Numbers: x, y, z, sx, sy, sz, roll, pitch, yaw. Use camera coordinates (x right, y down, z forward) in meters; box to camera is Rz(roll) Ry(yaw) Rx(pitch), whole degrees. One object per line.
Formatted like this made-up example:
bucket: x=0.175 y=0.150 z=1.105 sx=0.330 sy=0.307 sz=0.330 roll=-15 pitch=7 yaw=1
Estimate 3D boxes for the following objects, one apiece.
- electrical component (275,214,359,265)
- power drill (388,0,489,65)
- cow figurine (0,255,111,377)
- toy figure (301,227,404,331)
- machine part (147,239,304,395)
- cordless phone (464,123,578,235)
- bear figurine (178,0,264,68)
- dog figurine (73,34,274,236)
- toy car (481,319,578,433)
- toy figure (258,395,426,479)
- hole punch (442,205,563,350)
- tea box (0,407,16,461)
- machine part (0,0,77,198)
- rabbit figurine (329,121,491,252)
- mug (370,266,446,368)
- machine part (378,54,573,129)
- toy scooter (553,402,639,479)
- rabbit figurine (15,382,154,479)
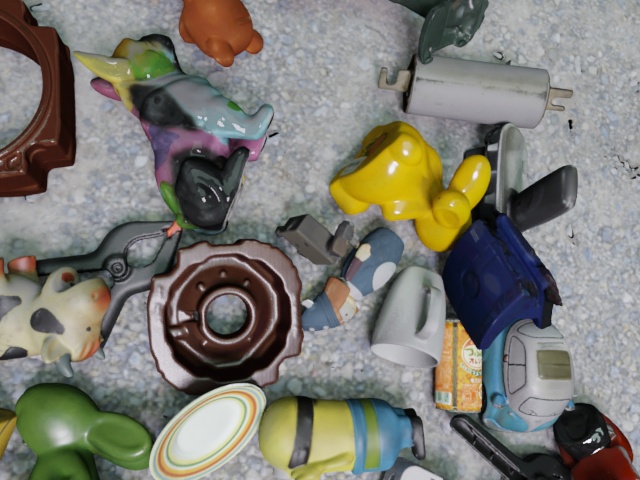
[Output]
electrical component: x=-0.001 y=-0.002 z=0.617 sx=0.078 sy=0.102 sz=0.045 roll=41 pitch=70 yaw=-13
power drill: x=0.088 y=-0.306 z=0.674 sx=0.232 sy=0.085 sz=0.207 roll=-28 pitch=54 yaw=-22
cow figurine: x=-0.295 y=0.081 z=0.521 sx=0.195 sy=0.085 sz=0.127 roll=-20 pitch=91 yaw=8
toy figure: x=0.037 y=0.050 z=0.628 sx=0.154 sy=0.058 sz=0.064 roll=-48 pitch=117 yaw=-17
machine part: x=-0.102 y=0.081 z=0.585 sx=0.179 sy=0.056 sz=0.179 roll=0 pitch=91 yaw=-18
cordless phone: x=0.242 y=-0.078 z=0.635 sx=0.089 sy=0.184 sz=0.146 roll=9 pitch=79 yaw=-6
bear figurine: x=-0.161 y=-0.295 z=0.638 sx=0.195 sy=0.132 sz=0.120 roll=65 pitch=35 yaw=-25
dog figurine: x=-0.173 y=-0.125 z=0.598 sx=0.219 sy=0.108 sz=0.191 roll=24 pitch=79 yaw=-3
toy car: x=0.252 y=0.152 z=0.638 sx=0.109 sy=0.103 sz=0.161 roll=7 pitch=81 yaw=-12
toy figure: x=0.023 y=0.211 z=0.590 sx=0.180 sy=0.082 sz=0.089 roll=-5 pitch=70 yaw=-8
hole punch: x=0.193 y=0.047 z=0.597 sx=0.092 sy=0.115 sz=0.142 roll=-19 pitch=50 yaw=1
tea box: x=-0.357 y=0.239 z=0.494 sx=0.068 sy=0.098 sz=0.169 roll=19 pitch=78 yaw=-7
machine part: x=-0.372 y=-0.149 z=0.567 sx=0.201 sy=0.087 sz=0.201 roll=-3 pitch=80 yaw=-14
rabbit figurine: x=0.125 y=-0.057 z=0.638 sx=0.173 sy=0.162 sz=0.122 roll=48 pitch=61 yaw=-19
mug: x=0.109 y=0.082 z=0.622 sx=0.081 sy=0.109 sz=0.107 roll=16 pitch=63 yaw=-2
machine part: x=0.196 y=-0.188 z=0.686 sx=0.243 sy=0.079 sz=0.079 roll=6 pitch=79 yaw=0
toy scooter: x=0.345 y=0.284 z=0.618 sx=0.075 sy=0.184 sz=0.135 roll=-39 pitch=111 yaw=21
rabbit figurine: x=-0.242 y=0.217 z=0.517 sx=0.159 sy=0.121 sz=0.170 roll=-7 pitch=67 yaw=-17
